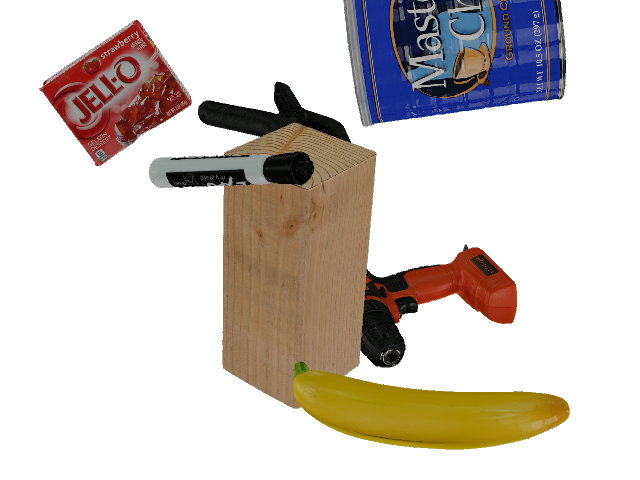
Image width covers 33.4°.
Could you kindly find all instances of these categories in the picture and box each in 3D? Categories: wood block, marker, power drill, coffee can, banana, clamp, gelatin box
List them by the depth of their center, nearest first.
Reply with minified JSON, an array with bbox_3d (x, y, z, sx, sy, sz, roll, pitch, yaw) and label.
[{"bbox_3d":[-0.053,-0.041,0.628,0.121,0.020,0.020,1,1,39],"label":"marker"},{"bbox_3d":[0.060,0.108,0.703,0.198,0.037,0.069,7,32,22],"label":"banana"},{"bbox_3d":[0.092,-0.140,0.746,0.140,0.103,0.102,-7,-1,6],"label":"coffee can"},{"bbox_3d":[-0.153,-0.111,0.804,0.089,0.073,0.030,-33,20,4],"label":"gelatin box"},{"bbox_3d":[-0.021,0.021,0.886,0.090,0.206,0.090,24,36,33],"label":"wood block"},{"bbox_3d":[-0.041,-0.116,1.088,0.120,0.039,0.172,-21,38,-29],"label":"clamp"},{"bbox_3d":[0.106,0.065,1.119,0.187,0.057,0.184,-7,28,-16],"label":"power drill"}]
